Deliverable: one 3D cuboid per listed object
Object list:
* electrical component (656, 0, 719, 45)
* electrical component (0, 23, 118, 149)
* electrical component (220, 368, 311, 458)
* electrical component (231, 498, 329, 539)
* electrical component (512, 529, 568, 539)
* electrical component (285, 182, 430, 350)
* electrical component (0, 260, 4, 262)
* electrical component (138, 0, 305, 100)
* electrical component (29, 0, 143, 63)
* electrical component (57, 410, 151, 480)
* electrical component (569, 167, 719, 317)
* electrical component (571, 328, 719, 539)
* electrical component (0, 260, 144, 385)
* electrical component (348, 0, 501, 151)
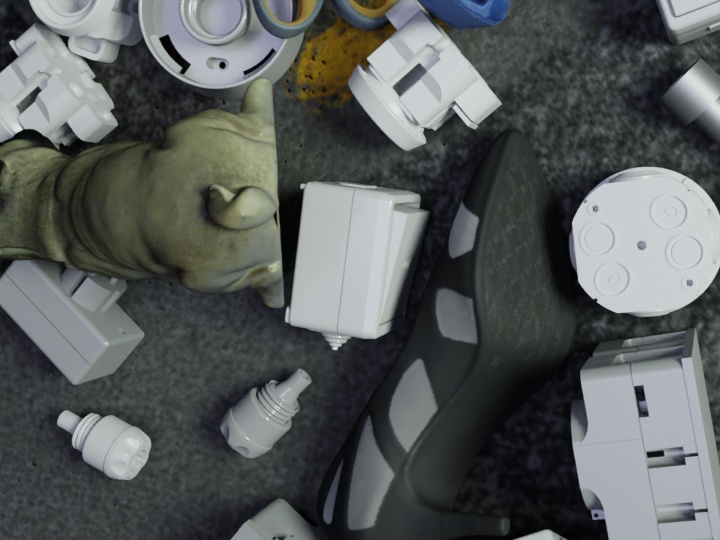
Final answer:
[{"bbox_3d":[0.172,-0.171,0.542,0.062,0.061,0.096,-19,89,19],"label":"electrical component"},{"bbox_3d":[-0.197,-0.104,0.671,0.057,0.058,0.078,-37,83,14],"label":"electrical component"},{"bbox_3d":[-0.054,0.084,0.651,0.061,0.035,0.035,-45,81,14],"label":"electrical component"},{"bbox_3d":[-0.069,0.225,0.653,0.089,0.062,0.150,42,105,10],"label":"electrical component"},{"bbox_3d":[0.083,0.181,0.582,0.100,0.100,0.048,-23,59,18],"label":"electrical component"},{"bbox_3d":[0.000,0.000,0.612,0.061,0.062,0.096,9,97,17],"label":"electrical component"},{"bbox_3d":[-0.231,-0.030,0.695,0.081,0.043,0.043,-25,87,18],"label":"electrical component"},{"bbox_3d":[-0.082,-0.151,0.638,0.099,0.064,0.099,1,97,4],"label":"electrical component"},{"bbox_3d":[-0.164,-0.169,0.654,0.058,0.057,0.078,22,101,15],"label":"electrical component"},{"bbox_3d":[-0.167,0.108,0.690,0.061,0.035,0.035,25,102,17],"label":"electrical component"},{"bbox_3d":[0.150,-0.014,0.567,0.080,0.051,0.080,2,95,18],"label":"electrical component"},{"bbox_3d":[0.155,0.132,0.549,0.060,0.105,0.186,-10,91,19],"label":"electrical component"},{"bbox_3d":[-0.173,0.014,0.677,0.083,0.047,0.075,45,106,10],"label":"electrical component"},{"bbox_3d":[0.031,-0.104,0.596,0.057,0.058,0.078,-40,82,14],"label":"electrical component"}]
